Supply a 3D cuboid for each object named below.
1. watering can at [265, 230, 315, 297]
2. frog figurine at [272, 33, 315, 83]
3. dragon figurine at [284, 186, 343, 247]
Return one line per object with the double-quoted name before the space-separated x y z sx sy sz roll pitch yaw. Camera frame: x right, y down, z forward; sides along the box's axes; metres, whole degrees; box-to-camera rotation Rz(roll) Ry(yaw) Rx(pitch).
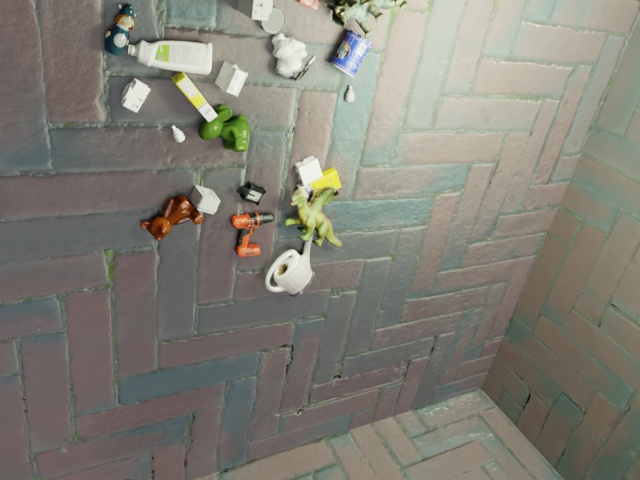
"watering can" -0.096 0.114 2.300 0.350 0.105 0.220 -46 133 -10
"frog figurine" -0.111 -0.644 1.811 0.159 0.124 0.136 39 108 -5
"dragon figurine" 0.007 -0.109 2.171 0.408 0.124 0.240 17 109 -45
